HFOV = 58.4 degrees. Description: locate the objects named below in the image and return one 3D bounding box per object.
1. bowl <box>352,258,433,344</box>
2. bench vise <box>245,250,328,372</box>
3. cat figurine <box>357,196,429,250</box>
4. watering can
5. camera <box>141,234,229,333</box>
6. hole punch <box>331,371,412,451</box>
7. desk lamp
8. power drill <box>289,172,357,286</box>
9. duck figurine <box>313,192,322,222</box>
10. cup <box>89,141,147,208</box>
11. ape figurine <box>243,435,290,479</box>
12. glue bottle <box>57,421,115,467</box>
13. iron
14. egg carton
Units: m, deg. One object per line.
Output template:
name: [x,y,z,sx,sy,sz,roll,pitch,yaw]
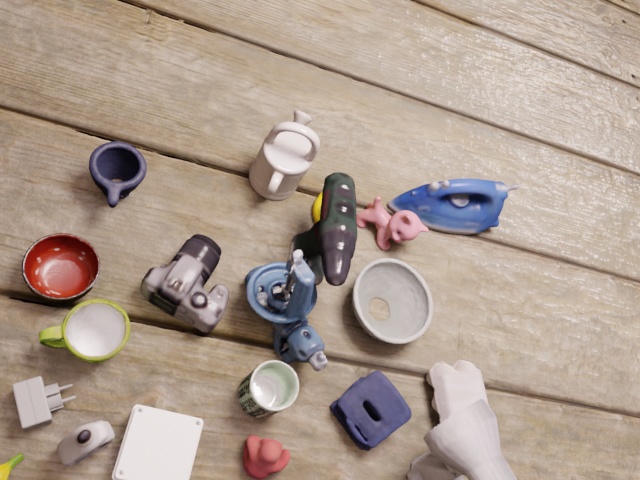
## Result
bowl: [0.128,0.125,1.097,0.168,0.074,0.167,9,65,-19]
bench vise: [-0.032,0.107,0.955,0.207,0.219,0.122,44,59,1]
cat figurine: [0.149,-0.038,1.152,0.128,0.117,0.067,43,59,1]
watering can: [-0.063,-0.167,1.078,0.101,0.193,0.173,4,66,-20]
camera: [-0.209,0.064,0.972,0.143,0.100,0.137,32,60,-6]
hole punch: [0.089,0.298,0.996,0.101,0.091,0.108,-35,84,-30]
desk lamp: [0.240,0.381,0.950,0.118,0.213,0.203,-18,75,-27]
power drill: [0.009,0.004,1.024,0.076,0.208,0.229,15,63,-15]
duck figurine: [0.033,-0.069,1.137,0.078,0.086,0.104,14,63,-16]
cup: [-0.351,-0.097,0.988,0.092,0.094,0.118,7,65,-19]
ape figurine: [-0.084,0.339,0.907,0.078,0.092,0.076,46,59,2]
glue bottle: [-0.323,0.276,0.790,0.078,0.173,0.037,-26,79,-29]
iron: [0.288,-0.092,1.219,0.259,0.141,0.118,2,67,-21]
egg carton: [0.260,0.303,1.076,0.107,0.069,0.150,-1,68,-22]
